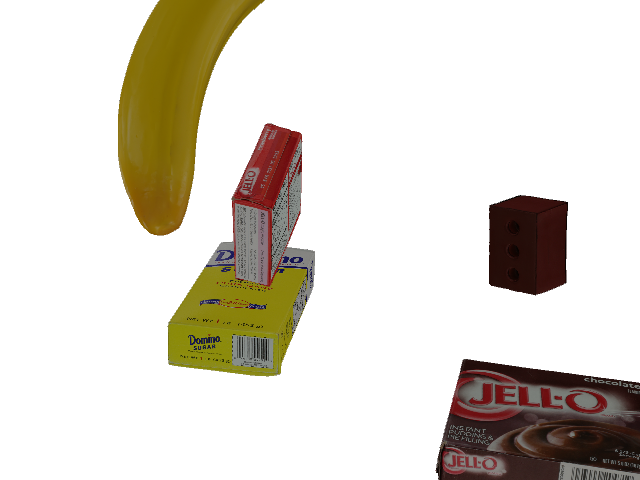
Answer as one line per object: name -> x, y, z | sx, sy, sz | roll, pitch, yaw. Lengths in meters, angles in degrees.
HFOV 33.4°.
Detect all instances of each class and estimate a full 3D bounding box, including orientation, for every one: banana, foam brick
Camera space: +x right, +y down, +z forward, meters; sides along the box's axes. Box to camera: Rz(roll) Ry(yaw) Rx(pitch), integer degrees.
banana -> -0.049, -0.092, 0.496 | 0.070, 0.197, 0.037 | 24, -27, 15
foam brick -> 0.186, 0.003, 0.958 | 0.053, 0.078, 0.051 | 12, 22, 42

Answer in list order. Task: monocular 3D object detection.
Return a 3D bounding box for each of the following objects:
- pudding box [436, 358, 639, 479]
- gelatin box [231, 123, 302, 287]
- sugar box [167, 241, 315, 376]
pudding box -> 0.129, 0.111, 0.613 | 0.113, 0.039, 0.090 | 8, 28, 12
gelatin box -> -0.037, -0.024, 0.737 | 0.030, 0.073, 0.089 | 13, -38, 9
sugar box -> -0.063, 0.053, 0.922 | 0.093, 0.048, 0.176 | 6, 25, 7
